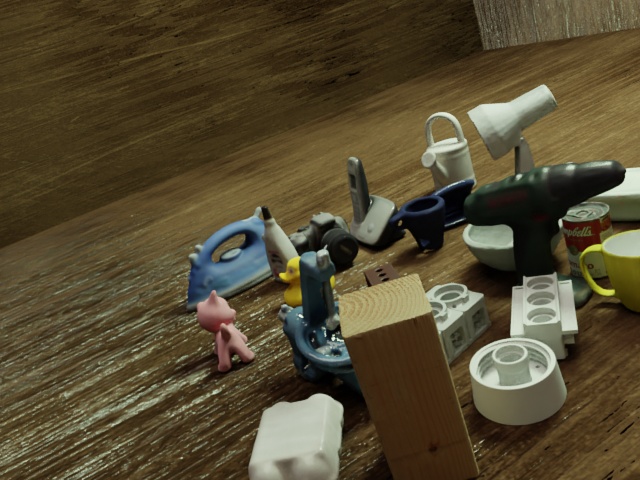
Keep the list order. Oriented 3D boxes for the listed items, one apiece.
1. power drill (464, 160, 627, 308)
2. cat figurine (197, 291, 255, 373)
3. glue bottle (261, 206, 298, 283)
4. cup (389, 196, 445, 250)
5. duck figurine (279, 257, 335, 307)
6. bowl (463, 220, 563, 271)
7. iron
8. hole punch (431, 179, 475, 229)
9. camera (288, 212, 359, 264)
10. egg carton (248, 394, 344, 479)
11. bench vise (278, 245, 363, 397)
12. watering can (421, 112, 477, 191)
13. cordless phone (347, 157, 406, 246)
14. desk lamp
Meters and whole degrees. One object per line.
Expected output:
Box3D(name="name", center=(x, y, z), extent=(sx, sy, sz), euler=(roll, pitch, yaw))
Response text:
Box3D(name="power drill", center=(0.325, -0.010, 0.821), extent=(0.228, 0.209, 0.076), euler=(1, 28, 43))
Box3D(name="cat figurine", center=(-0.171, 0.147, 0.987), extent=(0.067, 0.118, 0.127), euler=(-24, 21, -13))
Box3D(name="glue bottle", center=(-0.089, 0.009, 1.190), extent=(0.077, 0.173, 0.037), euler=(1, 28, 43))
Box3D(name="cup", center=(0.199, -0.024, 1.133), extent=(0.118, 0.095, 0.091), euler=(-22, 21, -10))
Box3D(name="duck figurine", center=(-0.028, 0.072, 1.101), extent=(0.104, 0.086, 0.077), euler=(-20, 20, -2))
Box3D(name="bowl", center=(0.331, 0.006, 0.970), extent=(0.167, 0.075, 0.167), euler=(-16, 20, 7))
Box3D(name="iron", center=(-0.202, 0.037, 1.262), extent=(0.259, 0.142, 0.118), euler=(-30, 23, -28))
Box3D(name="hole punch", center=(0.274, -0.085, 1.231), extent=(0.109, 0.091, 0.101), euler=(-22, 20, -8))
Box3D(name="camera", center=(0.011, 0.004, 1.218), extent=(0.143, 0.101, 0.136), euler=(-25, 21, -15))
Box3D(name="egg carton", center=(-0.024, 0.246, 0.671), extent=(0.107, 0.069, 0.150), euler=(-15, 21, 10))
Box3D(name="bench vise", center=(-0.008, 0.110, 0.789), extent=(0.206, 0.220, 0.122), euler=(-2, 26, 37))
Box3D(name="watering can", center=(0.304, -0.208, 1.371), extent=(0.100, 0.194, 0.173), euler=(-10, 22, 23))
Box3D(name="cordless phone", center=(0.105, -0.086, 1.245), extent=(0.094, 0.185, 0.147), euler=(-26, 21, -18))
Box3D(name="desk lamp", center=(0.439, -0.212, 1.235), extent=(0.203, 0.214, 0.118), euler=(-14, 21, 12))
